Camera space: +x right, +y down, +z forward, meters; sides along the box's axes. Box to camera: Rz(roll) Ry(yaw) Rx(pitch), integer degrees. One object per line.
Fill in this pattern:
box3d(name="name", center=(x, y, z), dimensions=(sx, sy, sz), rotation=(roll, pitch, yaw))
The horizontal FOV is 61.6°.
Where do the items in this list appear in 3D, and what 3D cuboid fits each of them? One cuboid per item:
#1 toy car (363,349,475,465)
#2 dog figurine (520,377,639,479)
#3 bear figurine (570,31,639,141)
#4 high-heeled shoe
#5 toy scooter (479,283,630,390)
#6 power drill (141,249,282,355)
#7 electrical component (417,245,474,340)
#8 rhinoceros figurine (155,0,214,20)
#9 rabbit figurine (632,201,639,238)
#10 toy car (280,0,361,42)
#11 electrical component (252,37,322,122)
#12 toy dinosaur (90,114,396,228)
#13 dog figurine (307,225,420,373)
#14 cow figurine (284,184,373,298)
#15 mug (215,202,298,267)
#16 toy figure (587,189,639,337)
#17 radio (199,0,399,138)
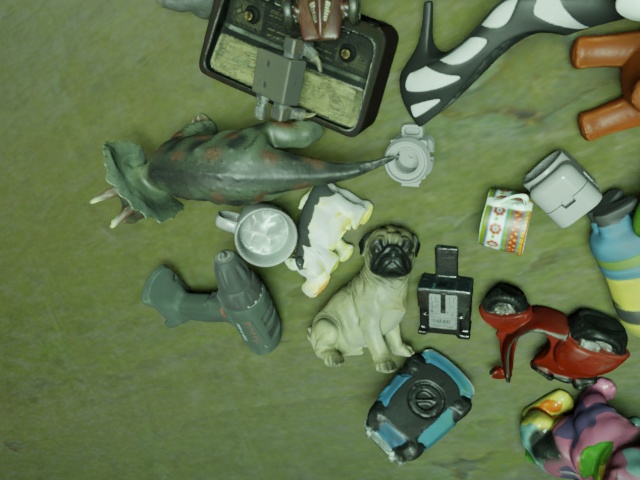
box3d(name="toy car", center=(0.140, 0.246, 0.773), dimensions=(0.109, 0.161, 0.102), rotation=(39, 161, 23))
box3d(name="dog figurine", center=(0.335, 0.275, 0.653), dimensions=(0.191, 0.219, 0.108), rotation=(-31, 94, 27))
box3d(name="bear figurine", center=(0.316, -0.142, 0.504), dimensions=(0.132, 0.196, 0.120), rotation=(-7, 111, 24))
box3d(name="high-heeled shoe", center=(0.204, -0.190, 0.583), dimensions=(0.249, 0.086, 0.145), rotation=(10, 119, 29))
box3d(name="toy scooter", center=(0.289, 0.142, 0.698), dimensions=(0.184, 0.075, 0.135), rotation=(19, 116, 16))
box3d(name="power drill", center=(-0.164, 0.084, 0.810), dimensions=(0.208, 0.086, 0.231), rotation=(-1, 140, 24))
box3d(name="electrical component", center=(0.172, 0.071, 0.729), dimensions=(0.075, 0.048, 0.119), rotation=(7, 114, 18))
box3d(name="rhinoceros figurine", center=(-0.158, -0.372, 0.660), dimensions=(0.112, 0.073, 0.190), rotation=(5, 113, 20))
box3d(name="rabbit figurine", center=(0.401, -0.040, 0.537), dimensions=(0.159, 0.121, 0.170), rotation=(-19, 66, 3))
box3d(name="toy car", center=(0.001, -0.316, 0.589), dimensions=(0.089, 0.053, 0.202), rotation=(1, 79, 5))
box3d(name="electrical component", center=(-0.038, -0.184, 0.626), dimensions=(0.078, 0.045, 0.102), rotation=(29, 119, 41))
box3d(name="toy dinosaur", center=(-0.127, -0.088, 0.681), dimensions=(0.405, 0.192, 0.131), rotation=(0, 116, 34))
box3d(name="dog figurine", center=(0.054, 0.072, 0.757), dimensions=(0.173, 0.121, 0.190), rotation=(0, 96, 18))
box3d(name="cow figurine", center=(-0.003, -0.001, 0.754), dimensions=(0.098, 0.068, 0.167), rotation=(34, 115, 12))
box3d(name="mug", center=(-0.092, -0.017, 0.748), dimensions=(0.109, 0.107, 0.080), rotation=(10, 102, -12))
box3d(name="toy figure", center=(0.367, 0.032, 0.622), dimensions=(0.089, 0.082, 0.180), rotation=(-28, 103, 39))
box3d(name="radio", center=(-0.026, -0.232, 0.665), dimensions=(0.230, 0.073, 0.131), rotation=(25, 118, 9))
